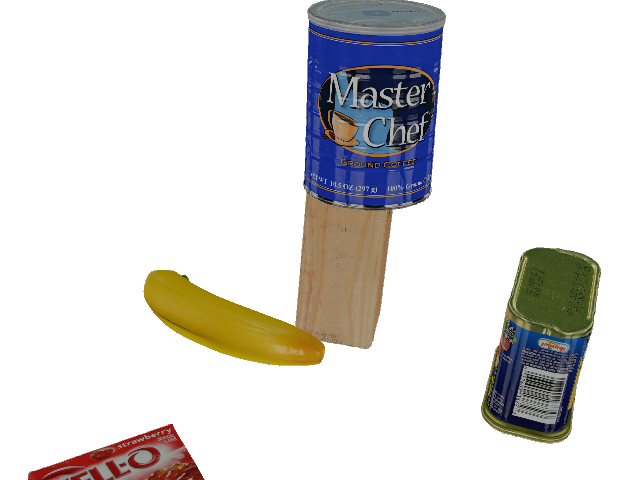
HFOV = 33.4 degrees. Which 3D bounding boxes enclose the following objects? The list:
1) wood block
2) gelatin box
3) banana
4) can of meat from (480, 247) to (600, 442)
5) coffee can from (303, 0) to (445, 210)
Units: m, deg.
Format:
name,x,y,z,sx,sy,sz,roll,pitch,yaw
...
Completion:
name,x,y,z,sx,sy,sz,roll,pitch,yaw
wood block,0.029,0.005,1.185,0.090,0.206,0.090,9,26,7
gelatin box,-0.111,0.144,0.595,0.089,0.030,0.073,-16,28,-20
banana,-0.080,0.053,0.800,0.069,0.037,0.198,-11,22,-36
can of meat,0.142,0.063,0.680,0.057,0.084,0.102,13,32,11
coffee can,0.039,-0.107,0.818,0.103,0.140,0.103,2,24,-1
